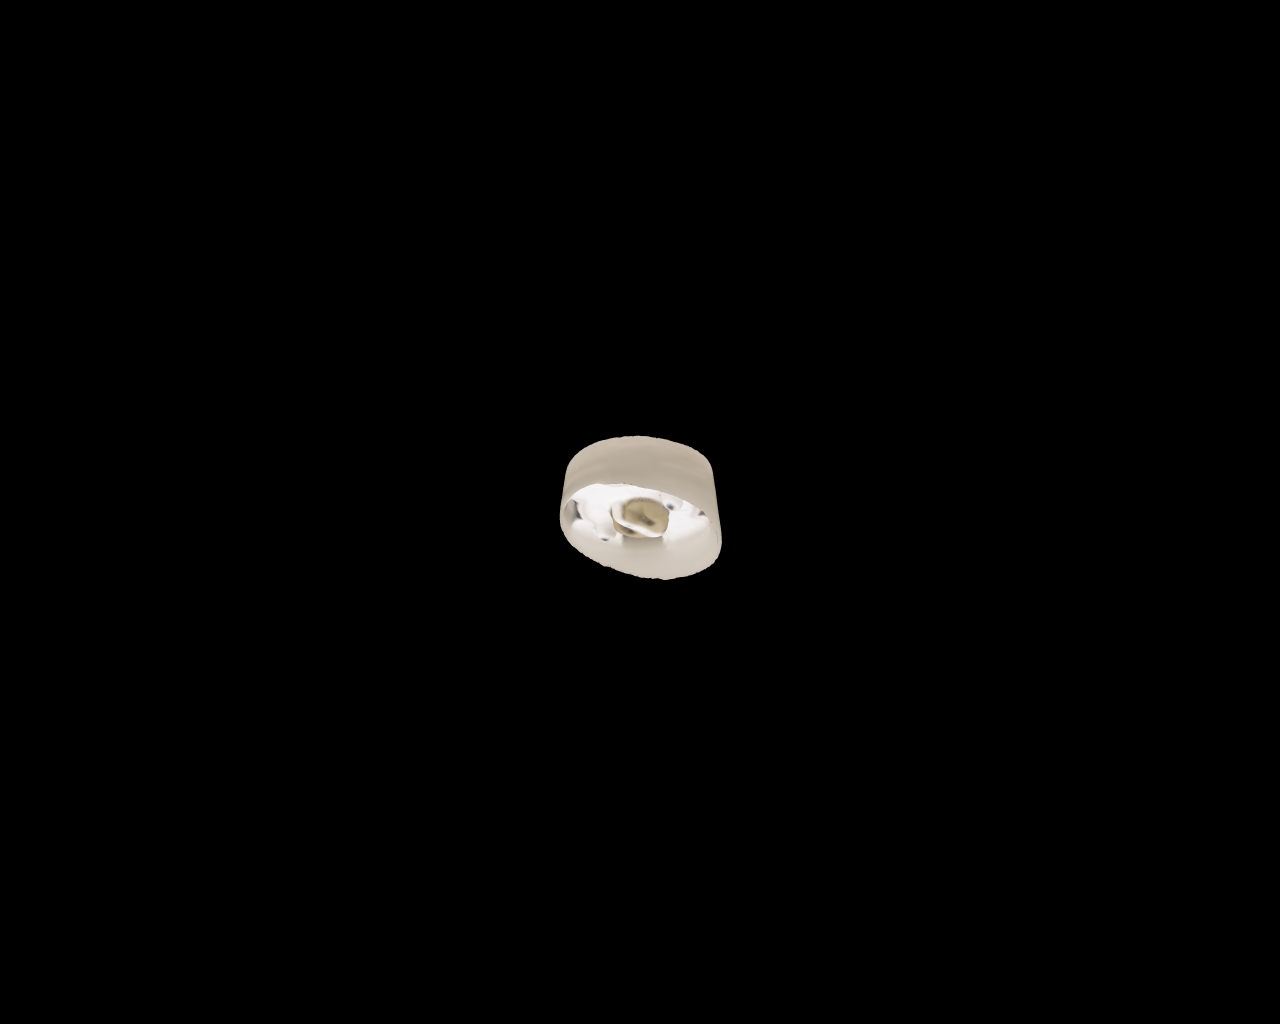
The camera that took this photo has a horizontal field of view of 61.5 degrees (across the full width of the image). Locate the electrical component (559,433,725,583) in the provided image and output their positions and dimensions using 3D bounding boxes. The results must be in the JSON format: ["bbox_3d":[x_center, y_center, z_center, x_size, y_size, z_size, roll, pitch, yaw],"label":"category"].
[{"bbox_3d":[0.001,-0.003,0.650,0.099,0.064,0.099,0,-26,0],"label":"electrical component"}]
